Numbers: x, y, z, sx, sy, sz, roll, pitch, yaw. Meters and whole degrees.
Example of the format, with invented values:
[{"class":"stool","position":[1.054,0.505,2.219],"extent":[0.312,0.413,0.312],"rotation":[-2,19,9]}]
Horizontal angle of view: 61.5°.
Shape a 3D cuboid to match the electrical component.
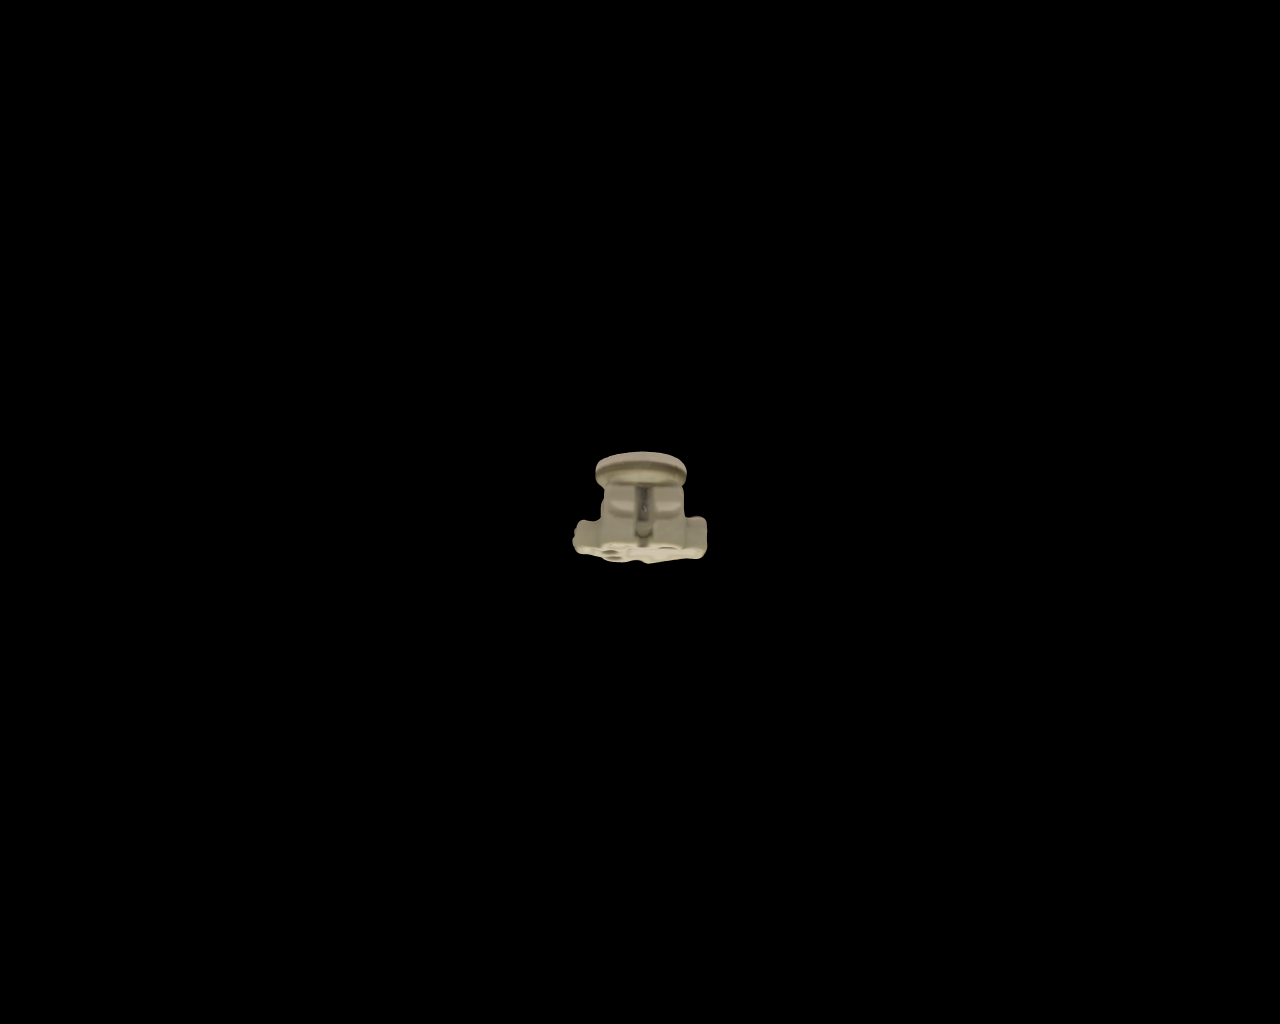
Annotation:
[{"class":"electrical component","position":[0.001,-0.003,0.650],"extent":[0.078,0.057,0.058],"rotation":[1,-15,-5]}]
